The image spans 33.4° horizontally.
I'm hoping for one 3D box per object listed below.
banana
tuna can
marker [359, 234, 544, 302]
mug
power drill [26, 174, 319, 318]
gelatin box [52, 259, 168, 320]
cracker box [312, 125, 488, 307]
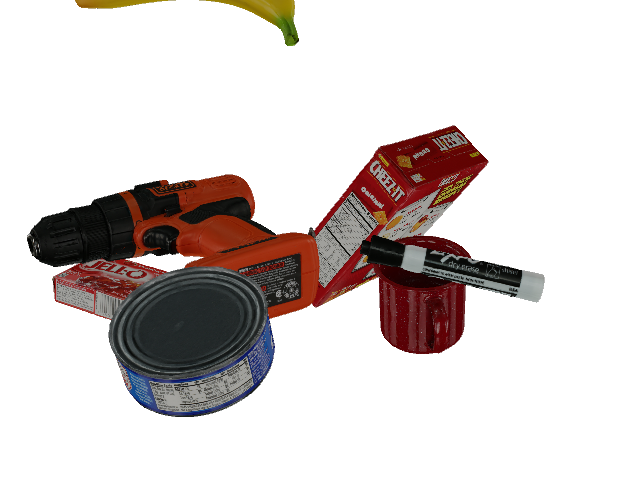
[{"bbox_3d":[-0.101,-0.204,0.863,0.198,0.069,0.037,12,-41,16],"label":"banana"},{"bbox_3d":[-0.068,0.054,0.575,0.086,0.034,0.086,-6,38,5],"label":"tuna can"},{"bbox_3d":[0.085,0.018,0.699,0.121,0.020,0.020,13,0,1],"label":"marker"},{"bbox_3d":[0.100,0.060,1.008,0.093,0.081,0.117,-9,33,-9],"label":"mug"},{"bbox_3d":[-0.102,0.005,0.784,0.184,0.057,0.188,-16,28,-28],"label":"power drill"},{"bbox_3d":[-0.198,0.044,1.021,0.089,0.030,0.073,15,25,24],"label":"gelatin box"},{"bbox_3d":[0.074,-0.030,1.246,0.163,0.072,0.214,-22,-24,-50],"label":"cracker box"}]
